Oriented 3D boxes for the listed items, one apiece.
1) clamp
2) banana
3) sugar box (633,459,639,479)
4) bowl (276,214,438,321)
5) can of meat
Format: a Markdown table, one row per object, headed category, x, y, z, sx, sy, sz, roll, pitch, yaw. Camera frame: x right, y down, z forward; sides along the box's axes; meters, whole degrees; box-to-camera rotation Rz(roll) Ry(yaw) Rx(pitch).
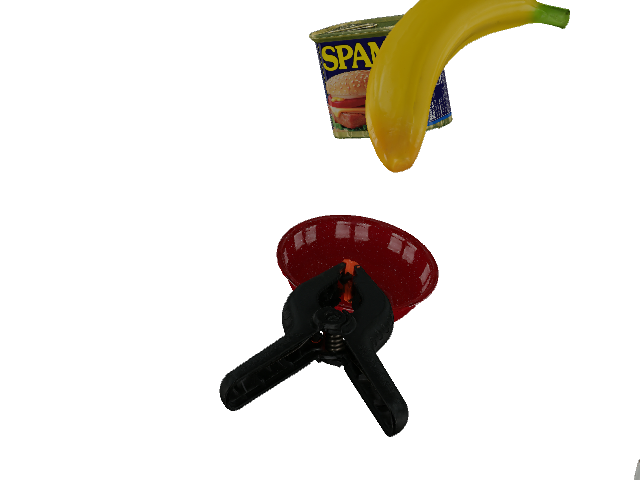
| category | x | y | z | sx | sy | sz | roll | pitch | yaw |
| --- | --- | --- | --- | --- | --- | --- | --- | --- | --- |
| clamp | 0.016 | 0.072 | 0.729 | 0.120 | 0.039 | 0.171 | 18 | 37 | 12 |
| banana | 0.072 | -0.108 | 0.607 | 0.070 | 0.037 | 0.197 | 30 | 50 | 22 |
| sugar box | 0.206 | 0.187 | 0.498 | 0.048 | 0.093 | 0.176 | -9 | 30 | -20 |
| bowl | 0.034 | 0.040 | 1.065 | 0.162 | 0.055 | 0.162 | 6 | 35 | -4 |
| can of meat | 0.047 | -0.125 | 0.817 | 0.102 | 0.084 | 0.057 | 3 | 22 | 41 |
